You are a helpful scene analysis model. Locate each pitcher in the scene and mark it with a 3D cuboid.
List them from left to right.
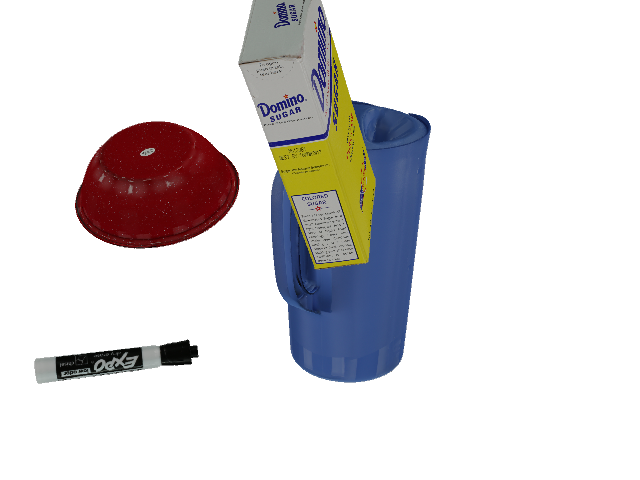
[{"bbox_3d":[0.020,0.006,0.960,0.149,0.243,0.145,-4,25,-11],"label":"pitcher"}]

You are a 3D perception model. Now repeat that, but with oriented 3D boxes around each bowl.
[{"bbox_3d":[-0.161,-0.066,1.024,0.162,0.055,0.162,-4,43,3],"label":"bowl"}]

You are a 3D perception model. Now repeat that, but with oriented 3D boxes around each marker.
[{"bbox_3d":[-0.153,0.091,0.805,0.121,0.020,0.020,-6,1,-8],"label":"marker"}]

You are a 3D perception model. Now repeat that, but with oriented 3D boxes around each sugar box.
[{"bbox_3d":[-0.003,-0.075,0.706,0.048,0.176,0.093,-6,44,12],"label":"sugar box"}]
